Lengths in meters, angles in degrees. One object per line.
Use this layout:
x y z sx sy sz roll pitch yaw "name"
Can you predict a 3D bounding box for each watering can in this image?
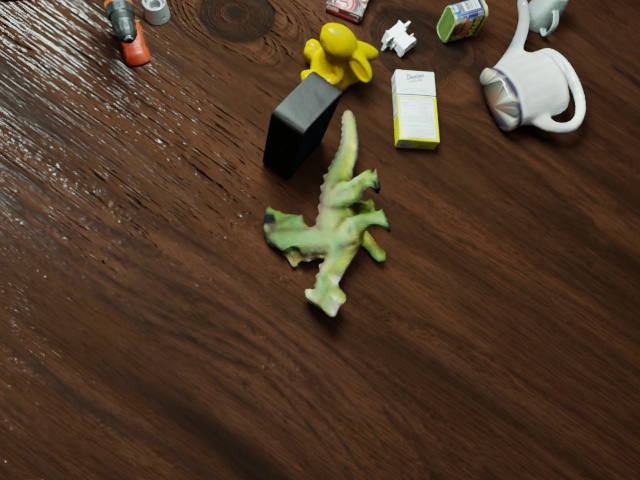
0.467 -0.387 1.184 0.225 0.351 0.102 -21 -12 -12 "watering can"

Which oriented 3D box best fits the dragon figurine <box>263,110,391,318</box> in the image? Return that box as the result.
0.003 -0.052 1.033 0.243 0.416 0.120 -13 -16 -3 "dragon figurine"
